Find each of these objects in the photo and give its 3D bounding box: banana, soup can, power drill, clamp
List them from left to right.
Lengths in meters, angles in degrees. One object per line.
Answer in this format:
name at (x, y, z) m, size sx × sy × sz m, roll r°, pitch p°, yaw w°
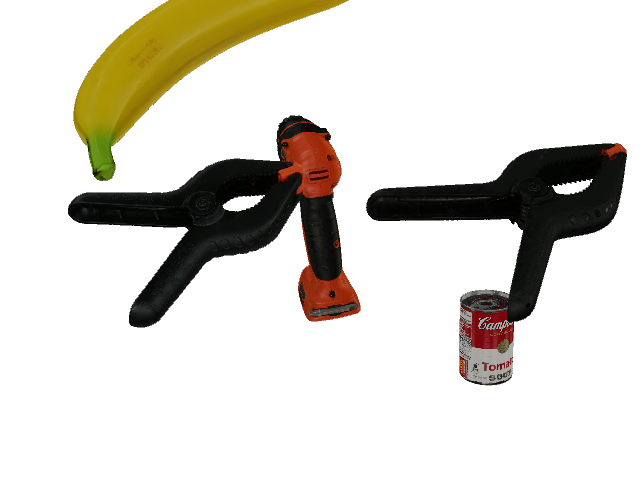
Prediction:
clamp at (-0.094, -0.020, 0.774) m, size 0.171 × 0.120 × 0.039 m, roll -31°, pitch -24°, yaw -25°
banana at (-0.058, -0.101, 0.551) m, size 0.070 × 0.197 × 0.037 m, roll 39°, pitch -24°, yaw 20°
power drill at (-0.007, -0.026, 1.078) m, size 0.057 × 0.187 × 0.184 m, roll -11°, pitch 20°, yaw -4°
soup can at (0.207, 0.121, 1.331) m, size 0.068 × 0.102 × 0.068 m, roll -1°, pitch 18°, yaw 0°
clamp at (0.163, -0.019, 0.807) m, size 0.209 × 0.036 × 0.165 m, roll -21°, pitch 43°, yaw -22°
